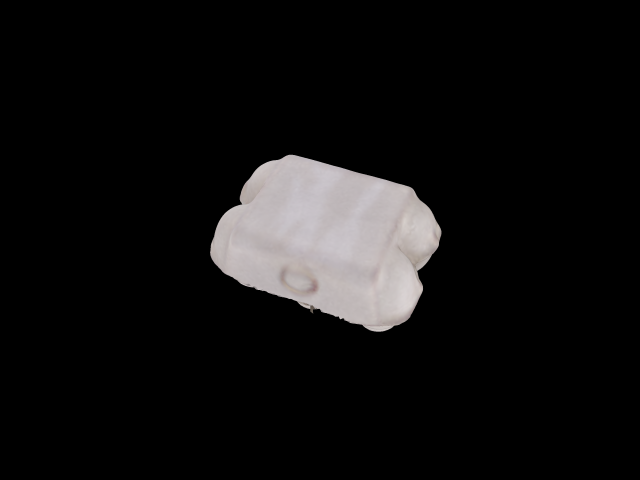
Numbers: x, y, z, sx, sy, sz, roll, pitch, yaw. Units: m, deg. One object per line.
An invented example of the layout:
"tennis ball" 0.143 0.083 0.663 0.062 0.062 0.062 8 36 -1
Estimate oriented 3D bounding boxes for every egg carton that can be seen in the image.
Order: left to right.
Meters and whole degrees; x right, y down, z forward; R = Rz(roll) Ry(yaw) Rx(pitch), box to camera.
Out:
"egg carton" 0.004 0.001 0.400 0.150 0.069 0.107 17 51 14
